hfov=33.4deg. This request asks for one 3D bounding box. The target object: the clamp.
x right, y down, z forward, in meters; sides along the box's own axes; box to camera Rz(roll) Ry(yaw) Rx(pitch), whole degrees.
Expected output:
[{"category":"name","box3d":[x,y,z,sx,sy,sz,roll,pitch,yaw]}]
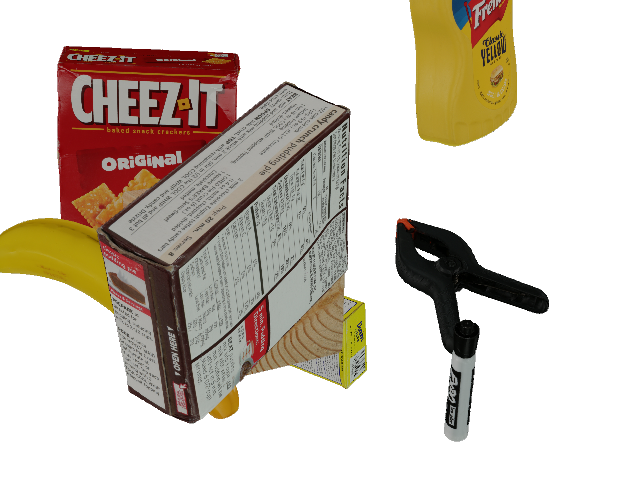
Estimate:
[{"category":"clamp","box3d":[0.138,0.035,1.044,0.120,0.039,0.171,-12,48,-24]}]

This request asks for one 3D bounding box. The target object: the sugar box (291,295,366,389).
[{"category":"sugar box","box3d":[-0.034,0.086,1.150,0.176,0.093,0.048,21,38,32]}]

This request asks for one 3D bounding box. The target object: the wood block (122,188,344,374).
[{"category":"wood block","box3d":[-0.073,0.021,0.829,0.090,0.090,0.206,-10,20,-29]}]

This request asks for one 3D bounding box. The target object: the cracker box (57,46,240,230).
[{"category":"cracker box","box3d":[-0.162,-0.068,1.008,0.164,0.214,0.072,1,24,-8]}]

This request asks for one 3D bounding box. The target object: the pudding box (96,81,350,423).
[{"category":"pudding box","box3d":[-0.032,0.004,0.422,0.039,0.090,0.113,23,48,25]}]

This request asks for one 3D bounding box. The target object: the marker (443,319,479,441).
[{"category":"marker","box3d":[0.105,0.104,0.791,0.020,0.121,0.020,-1,41,0]}]

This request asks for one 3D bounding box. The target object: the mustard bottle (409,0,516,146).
[{"category":"mustard bottle","box3d":[0.101,-0.171,0.758,0.058,0.191,0.096,18,39,37]}]

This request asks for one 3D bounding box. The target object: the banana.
[{"category":"banana","box3d":[-0.126,0.035,0.647,0.198,0.070,0.037,26,28,15]}]
